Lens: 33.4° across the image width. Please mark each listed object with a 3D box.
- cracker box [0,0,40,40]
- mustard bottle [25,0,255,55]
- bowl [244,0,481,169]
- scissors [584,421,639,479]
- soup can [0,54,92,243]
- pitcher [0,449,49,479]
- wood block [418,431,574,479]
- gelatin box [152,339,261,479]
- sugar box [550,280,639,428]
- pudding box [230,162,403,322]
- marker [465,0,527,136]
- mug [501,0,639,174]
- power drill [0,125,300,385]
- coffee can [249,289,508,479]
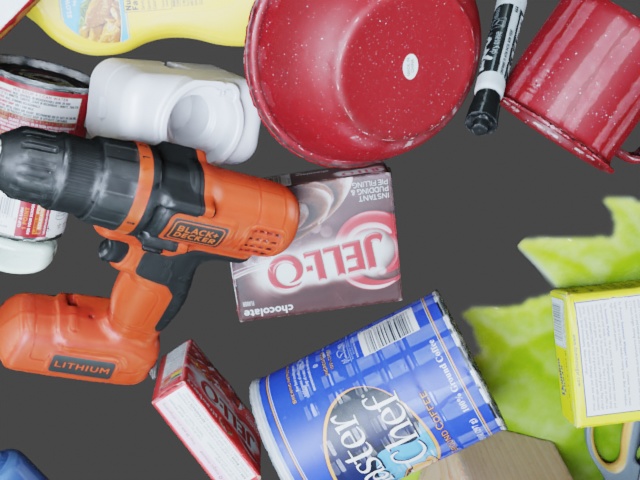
[{"bbox_3d":[-0.214,-0.178,0.556,0.214,0.072,0.164,-33,111,33],"label":"cracker box"},{"bbox_3d":[-0.118,-0.161,0.642,0.191,0.058,0.096,-4,103,-1],"label":"mustard bottle"},{"bbox_3d":[0.039,-0.111,0.635,0.161,0.055,0.162,-12,118,-23],"label":"bowl"},{"bbox_3d":[0.238,0.194,0.788,0.096,0.016,0.202,-8,107,0],"label":"scissors"},{"bbox_3d":[-0.183,-0.057,0.667,0.068,0.068,0.102,14,106,-7],"label":"soup can"},{"bbox_3d":[-0.184,0.271,0.745,0.149,0.145,0.243,-38,101,-4],"label":"pitcher"},{"bbox_3d":[0.122,0.206,0.687,0.090,0.206,0.090,16,106,-8],"label":"wood block"},{"bbox_3d":[-0.074,0.120,0.722,0.030,0.073,0.089,-34,105,7],"label":"gelatin box"},{"bbox_3d":[0.252,0.070,0.728,0.176,0.048,0.093,-6,94,-3],"label":"sugar box"},{"bbox_3d":[-0.005,0.001,0.706,0.113,0.039,0.090,-7,108,0],"label":"pudding box"},{"bbox_3d":[0.106,-0.107,0.641,0.020,0.121,0.020,12,142,9],"label":"marker"},{"bbox_3d":[0.174,-0.094,0.660,0.117,0.093,0.081,31,98,-18],"label":"mug"},{"bbox_3d":[-0.129,0.014,0.638,0.184,0.057,0.188,14,138,-29],"label":"power drill"},{"bbox_3d":[0.038,0.109,0.708,0.140,0.103,0.103,-27,106,6],"label":"coffee can"}]
